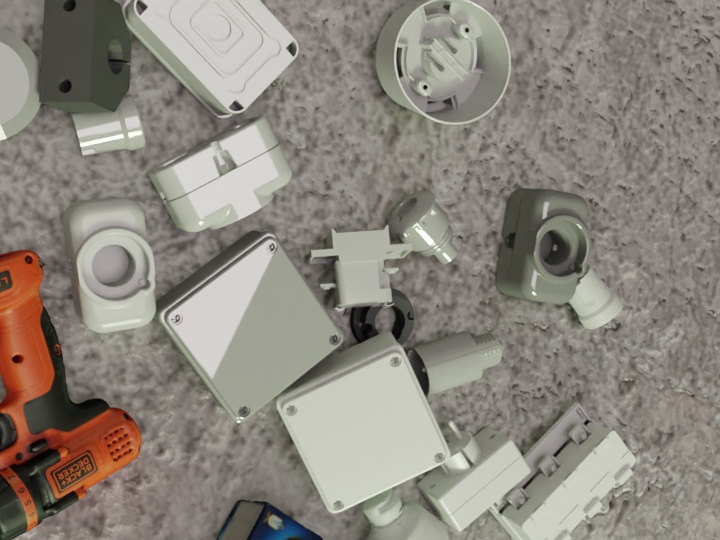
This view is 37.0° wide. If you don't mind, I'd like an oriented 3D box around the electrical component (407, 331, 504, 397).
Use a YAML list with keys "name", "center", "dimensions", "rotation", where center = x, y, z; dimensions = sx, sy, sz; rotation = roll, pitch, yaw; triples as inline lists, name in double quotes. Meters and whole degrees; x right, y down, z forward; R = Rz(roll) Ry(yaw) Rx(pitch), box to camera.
- name: "electrical component"
  center: [0.085, 0.075, 0.914]
  dimensions: [0.081, 0.043, 0.043]
  rotation: [-15, 101, -20]

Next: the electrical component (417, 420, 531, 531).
- name: "electrical component"
  center: [0.088, 0.164, 0.922]
  dimensions: [0.083, 0.047, 0.075]
  rotation: [-37, 107, -15]

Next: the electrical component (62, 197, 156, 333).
- name: "electrical component"
  center: [-0.184, -0.004, 0.791]
  dimensions: [0.054, 0.059, 0.095]
  rotation: [-9, 98, -21]

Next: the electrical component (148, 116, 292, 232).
- name: "electrical component"
  center: [-0.104, -0.070, 0.819]
  dimensions: [0.095, 0.054, 0.059]
  rotation: [-30, 105, -16]

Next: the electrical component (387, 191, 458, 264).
- name: "electrical component"
  center: [0.057, -0.032, 0.893]
  dimensions: [0.048, 0.048, 0.062]
  rotation: [-48, 116, -11]

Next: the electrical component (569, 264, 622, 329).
- name: "electrical component"
  center: [0.205, 0.023, 0.960]
  dimensions: [0.040, 0.040, 0.046]
  rotation: [-42, 103, -13]

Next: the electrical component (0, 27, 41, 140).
- name: "electrical component"
  center: [-0.265, -0.129, 0.751]
  dimensions: [0.080, 0.051, 0.080]
  rotation: [-2, 96, -21]

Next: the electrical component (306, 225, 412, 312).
- name: "electrical component"
  center: [0.000, 0.000, 0.862]
  dimensions: [0.081, 0.042, 0.063]
  rotation: [-5, 83, -8]

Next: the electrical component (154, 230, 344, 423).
- name: "electrical component"
  center: [-0.087, 0.042, 0.835]
  dimensions: [0.109, 0.056, 0.108]
  rotation: [-38, 107, -14]

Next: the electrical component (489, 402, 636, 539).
- name: "electrical component"
  center: [0.180, 0.190, 0.953]
  dimensions: [0.121, 0.063, 0.078]
  rotation: [-43, 108, -13]

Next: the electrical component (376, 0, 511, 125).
- name: "electrical component"
  center: [0.065, -0.170, 0.868]
  dimensions: [0.099, 0.064, 0.099]
  rotation: [-9, 109, -28]

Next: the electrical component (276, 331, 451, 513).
- name: "electrical component"
  center: [0.001, 0.122, 0.867]
  dimensions: [0.109, 0.056, 0.108]
  rotation: [-25, 104, -1]

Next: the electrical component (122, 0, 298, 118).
- name: "electrical component"
  center: [-0.113, -0.177, 0.804]
  dimensions: [0.113, 0.057, 0.078]
  rotation: [46, 78, -19]

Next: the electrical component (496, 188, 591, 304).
- name: "electrical component"
  center: [0.159, -0.021, 0.926]
  dimensions: [0.054, 0.059, 0.095]
  rotation: [8, 92, -22]

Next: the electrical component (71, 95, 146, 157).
- name: "electrical component"
  center: [-0.186, -0.105, 0.792]
  dimensions: [0.046, 0.040, 0.040]
  rotation: [-16, 101, -14]
